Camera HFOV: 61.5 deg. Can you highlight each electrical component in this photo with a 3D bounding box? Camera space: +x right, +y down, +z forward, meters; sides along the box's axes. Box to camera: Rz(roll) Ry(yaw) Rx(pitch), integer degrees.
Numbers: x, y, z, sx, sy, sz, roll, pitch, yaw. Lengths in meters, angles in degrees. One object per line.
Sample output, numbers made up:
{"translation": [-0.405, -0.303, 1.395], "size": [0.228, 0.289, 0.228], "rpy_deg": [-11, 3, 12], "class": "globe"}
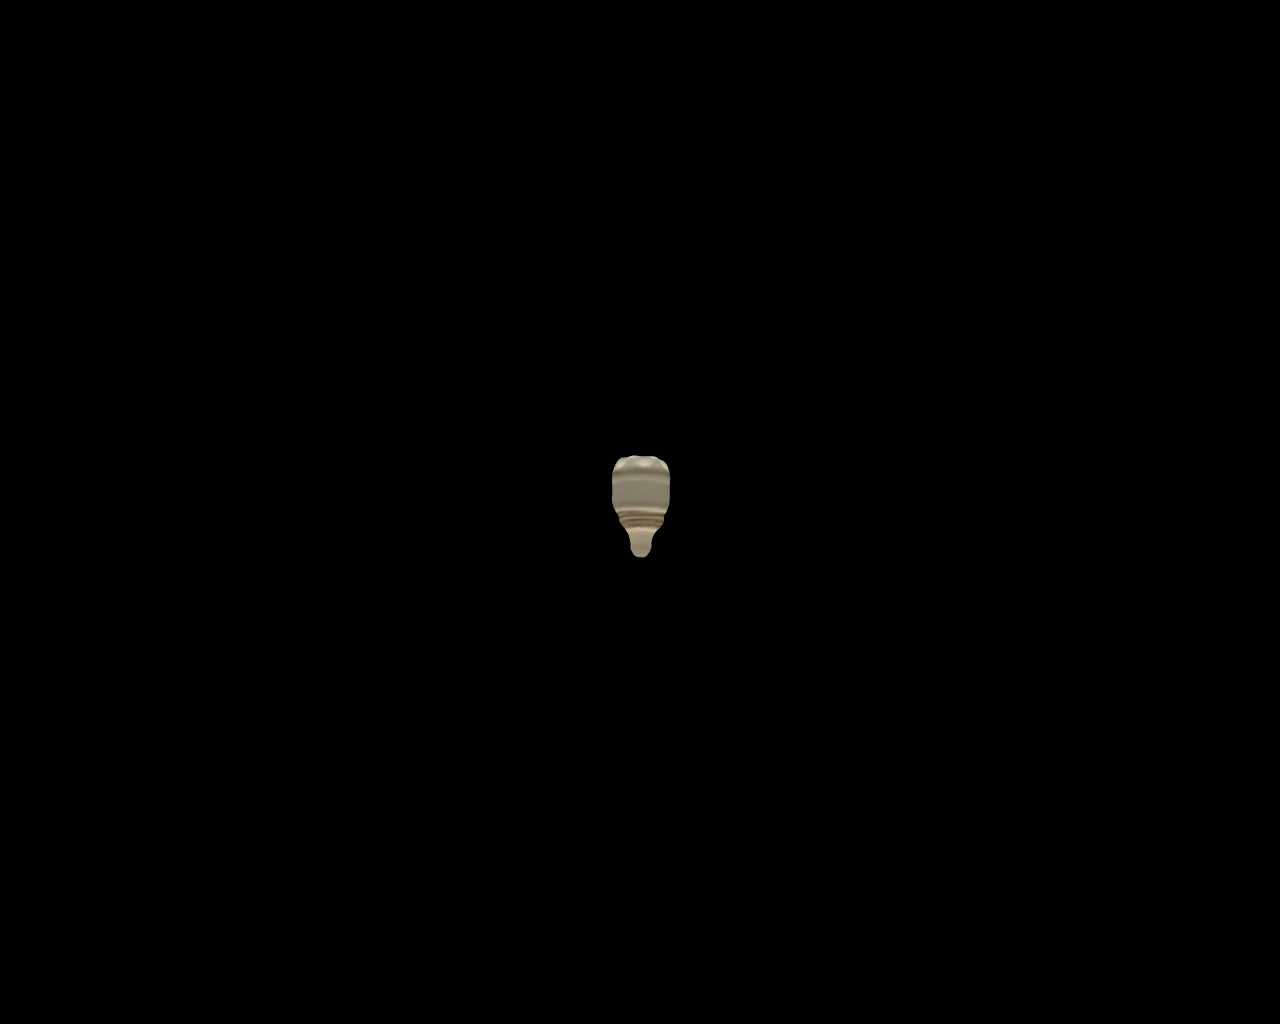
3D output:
{"translation": [0.001, -0.003, 0.650], "size": [0.035, 0.061, 0.035], "rpy_deg": [0, -7, 0], "class": "electrical component"}
